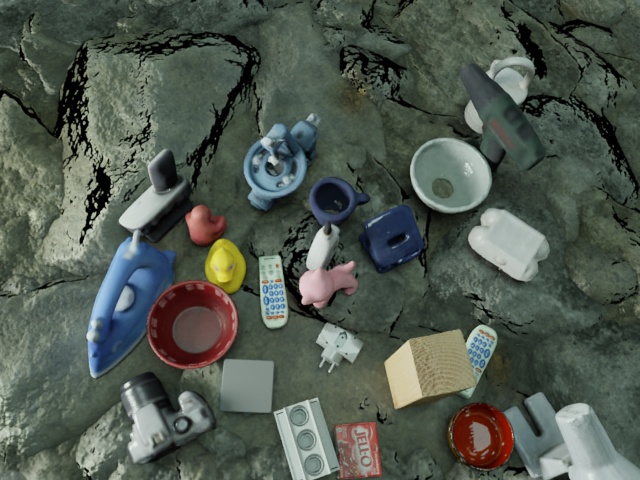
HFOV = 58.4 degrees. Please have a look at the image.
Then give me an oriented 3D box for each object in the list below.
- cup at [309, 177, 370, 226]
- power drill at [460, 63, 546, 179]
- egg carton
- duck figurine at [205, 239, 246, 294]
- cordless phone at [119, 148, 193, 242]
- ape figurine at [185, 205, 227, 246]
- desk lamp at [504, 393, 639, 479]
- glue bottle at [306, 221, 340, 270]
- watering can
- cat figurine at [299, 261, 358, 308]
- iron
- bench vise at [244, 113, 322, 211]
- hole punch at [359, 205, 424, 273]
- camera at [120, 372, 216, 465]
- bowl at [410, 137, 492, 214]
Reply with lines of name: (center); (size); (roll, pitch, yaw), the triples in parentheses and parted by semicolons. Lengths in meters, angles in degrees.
cup: (0.036, -0.065, 1.122); (0.118, 0.095, 0.091); (-5, 69, -7)
power drill: (0.336, -0.214, 1.145); (0.076, 0.208, 0.229); (-36, 75, -16)
egg carton: (0.373, 0.009, 1.135); (0.150, 0.069, 0.107); (34, 70, 9)
duck figurine: (-0.179, 0.041, 1.067); (0.077, 0.086, 0.104); (-6, 69, -7)
cordless phone: (-0.311, -0.089, 1.053); (0.094, 0.185, 0.148); (34, 70, 9)
ape figurine: (-0.222, -0.035, 1.090); (0.077, 0.092, 0.076); (26, 69, 6)
desk lamp: (0.411, 0.350, 0.927); (0.118, 0.213, 0.203); (-25, 72, -13)
glue bottle: (0.010, 0.004, 1.051); (0.037, 0.173, 0.078); (30, 69, 8)
watering can: (0.381, -0.304, 1.192); (0.101, 0.194, 0.172); (-19, 71, -12)
cat figurine: (0.012, 0.076, 1.052); (0.128, 0.118, 0.067); (-27, 73, -14)
iron: (-0.350, 0.107, 0.997); (0.118, 0.141, 0.258); (18, 68, 3)
bench vise: (-0.074, -0.180, 1.091); (0.121, 0.220, 0.207); (16, 68, 2)
hole punch: (0.144, -0.002, 1.109); (0.109, 0.091, 0.101); (-25, 73, -14)
camera: (-0.266, 0.284, 0.956); (0.143, 0.101, 0.136); (-27, 73, -14)
bowl: (0.260, -0.121, 1.174); (0.167, 0.075, 0.167); (2, 68, -4)
